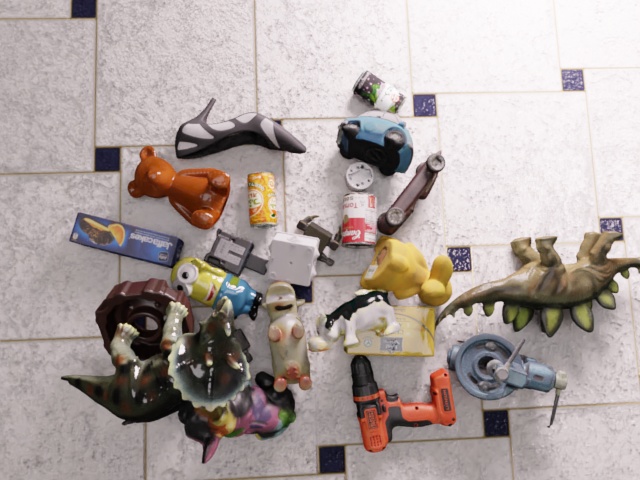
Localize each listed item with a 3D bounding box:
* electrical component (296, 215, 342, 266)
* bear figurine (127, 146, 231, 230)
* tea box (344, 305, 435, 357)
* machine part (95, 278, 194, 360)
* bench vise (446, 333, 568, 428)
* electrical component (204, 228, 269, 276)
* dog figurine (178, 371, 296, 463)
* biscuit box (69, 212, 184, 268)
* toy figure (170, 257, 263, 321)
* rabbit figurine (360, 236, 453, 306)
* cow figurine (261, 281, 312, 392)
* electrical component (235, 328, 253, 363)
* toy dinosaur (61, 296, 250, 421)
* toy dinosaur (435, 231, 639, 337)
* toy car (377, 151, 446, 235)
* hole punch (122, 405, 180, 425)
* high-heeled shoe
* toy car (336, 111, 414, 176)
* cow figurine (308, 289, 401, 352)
[{"bbox_3d":[-0.004,-0.003,1.074,0.102,0.045,0.078,26,111,3],"label":"electrical component"},{"bbox_3d":[-0.274,-0.105,1.029,0.196,0.132,0.120,24,89,-6],"label":"bear figurine"},{"bbox_3d":[0.133,0.174,1.045,0.170,0.068,0.098,1,83,-4],"label":"tea box"},{"bbox_3d":[-0.317,0.151,0.987,0.179,0.056,0.179,-1,117,-1],"label":"machine part"},{"bbox_3d":[0.343,0.242,0.973,0.224,0.240,0.129,23,86,16],"label":"bench vise"},{"bbox_3d":[-0.160,0.034,1.057,0.119,0.048,0.075,26,83,2],"label":"electrical component"},{"bbox_3d":[-0.140,0.308,0.934,0.192,0.219,0.108,24,97,0],"label":"dog figurine"},{"bbox_3d":[-0.371,0.002,1.042,0.203,0.059,0.062,14,83,-2],"label":"biscuit box"},{"bbox_3d":[-0.200,0.095,1.031,0.180,0.089,0.082,22,78,-9],"label":"toy figure"},{"bbox_3d":[0.190,0.068,1.034,0.173,0.162,0.122,32,69,-17],"label":"rabbit figurine"},{"bbox_3d":[-0.062,0.174,1.014,0.085,0.127,0.194,-9,93,-4],"label":"cow figurine"},{"bbox_3d":[-0.173,0.205,1.047,0.063,0.021,0.094,-32,87,-6],"label":"electrical component"},{"bbox_3d":[-0.271,0.223,0.878,0.405,0.192,0.131,-30,128,14],"label":"toy dinosaur"},{"bbox_3d":[0.447,0.088,1.058,0.472,0.105,0.198,-6,87,1],"label":"toy dinosaur"},{"bbox_3d":[0.186,-0.092,1.071,0.053,0.089,0.202,39,81,2],"label":"toy car"},{"bbox_3d":[-0.291,0.276,0.990,0.142,0.115,0.092,-20,77,-6],"label":"hole punch"},{"bbox_3d":[-0.163,-0.184,1.070,0.249,0.086,0.145,26,86,4],"label":"high-heeled shoe"},{"bbox_3d":[0.118,-0.206,1.083,0.162,0.109,0.103,20,59,11],"label":"toy car"},{"bbox_3d":[0.053,0.146,0.977,0.167,0.068,0.098,-14,77,-5],"label":"cow figurine"}]
